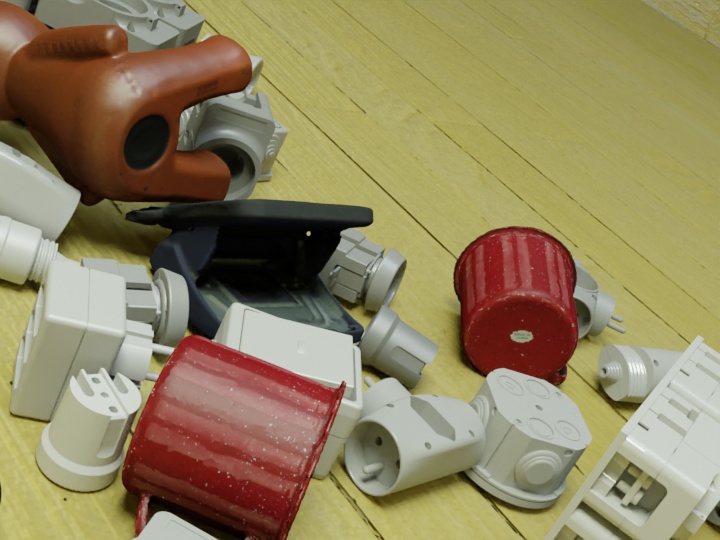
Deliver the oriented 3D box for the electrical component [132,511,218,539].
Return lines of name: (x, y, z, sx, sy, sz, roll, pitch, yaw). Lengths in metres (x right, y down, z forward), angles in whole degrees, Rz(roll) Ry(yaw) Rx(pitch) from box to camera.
electrical component: (-0.069, 0.173, 0.369, 0.105, 0.060, 0.186, 29, 26, 2)

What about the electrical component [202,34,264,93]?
electrical component: (-0.123, -0.187, 0.994, 0.055, 0.045, 0.045, 28, 26, 2)

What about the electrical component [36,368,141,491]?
electrical component: (-0.127, 0.075, 0.509, 0.040, 0.046, 0.040, 22, 26, -11)

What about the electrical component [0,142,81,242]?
electrical component: (-0.216, -0.053, 0.654, 0.077, 0.043, 0.079, 33, 1, -23)

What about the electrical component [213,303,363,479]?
electrical component: (-0.050, 0.061, 0.591, 0.096, 0.061, 0.061, 21, 27, -13)

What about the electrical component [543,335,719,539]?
electrical component: (0.181, 0.122, 0.648, 0.060, 0.105, 0.186, 36, 27, 17)

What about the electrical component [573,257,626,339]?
electrical component: (0.184, 0.030, 0.889, 0.079, 0.044, 0.077, 25, 26, -5)

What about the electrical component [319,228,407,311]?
electrical component: (0.000, 0.000, 0.769, 0.055, 0.048, 0.066, 24, 25, 11)

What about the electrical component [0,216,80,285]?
electrical component: (-0.189, -0.007, 0.615, 0.061, 0.035, 0.035, 20, 27, -21)

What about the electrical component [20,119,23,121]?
electrical component: (-0.247, -0.152, 0.806, 0.100, 0.048, 0.099, 27, 26, 0)

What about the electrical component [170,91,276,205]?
electrical component: (-0.101, -0.083, 0.772, 0.050, 0.089, 0.055, 16, 28, -22)

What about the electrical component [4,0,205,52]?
electrical component: (-0.220, -0.199, 0.791, 0.186, 0.060, 0.105, 28, 26, 0)

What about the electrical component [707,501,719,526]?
electrical component: (0.265, 0.155, 0.737, 0.055, 0.045, 0.045, 9, 31, -32)

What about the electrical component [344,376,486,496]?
electrical component: (0.021, 0.090, 0.626, 0.077, 0.043, 0.079, -5, 40, -48)

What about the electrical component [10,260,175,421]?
electrical component: (-0.128, 0.042, 0.543, 0.077, 0.065, 0.047, 15, 32, -23)

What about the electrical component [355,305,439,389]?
electrical component: (0.023, 0.051, 0.704, 0.046, 0.040, 0.040, 33, 26, 0)

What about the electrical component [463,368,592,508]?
electrical component: (0.099, 0.103, 0.666, 0.080, 0.051, 0.080, 22, 27, -12)

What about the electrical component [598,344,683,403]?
electrical component: (0.215, 0.081, 0.827, 0.081, 0.043, 0.043, 8, 32, -34)

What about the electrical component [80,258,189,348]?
electrical component: (-0.129, 0.022, 0.607, 0.055, 0.048, 0.066, 4, 33, -26)

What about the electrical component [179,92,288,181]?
electrical component: (-0.118, -0.113, 0.857, 0.100, 0.048, 0.100, 41, 28, 25)
